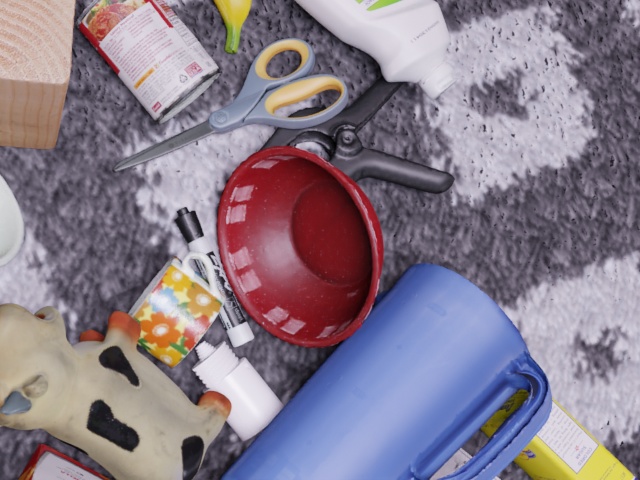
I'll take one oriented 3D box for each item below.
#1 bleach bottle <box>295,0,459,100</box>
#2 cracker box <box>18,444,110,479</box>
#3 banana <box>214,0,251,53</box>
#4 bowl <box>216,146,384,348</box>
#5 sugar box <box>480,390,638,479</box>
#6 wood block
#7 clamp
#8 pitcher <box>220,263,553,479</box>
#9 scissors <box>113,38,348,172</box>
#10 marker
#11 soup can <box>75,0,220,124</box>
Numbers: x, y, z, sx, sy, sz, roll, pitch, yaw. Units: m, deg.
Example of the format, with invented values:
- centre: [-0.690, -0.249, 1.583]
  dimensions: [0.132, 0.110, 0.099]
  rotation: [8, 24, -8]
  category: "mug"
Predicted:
- centre: [0.019, -0.217, 0.895]
  dimensions: [0.102, 0.068, 0.251]
  rotation: [-40, 89, -18]
  category: "bleach bottle"
- centre: [-0.143, 0.229, 0.724]
  dimensions: [0.164, 0.214, 0.072]
  rotation: [32, 88, -11]
  category: "cracker box"
- centre: [-0.125, -0.245, 0.885]
  dimensions: [0.197, 0.037, 0.069]
  rotation: [40, 76, -7]
  category: "banana"
- centre: [-0.006, 0.001, 0.846]
  dimensions: [0.055, 0.162, 0.162]
  rotation: [-21, 89, -50]
  category: "bowl"
- centre: [0.213, 0.194, 0.893]
  dimensions: [0.176, 0.093, 0.048]
  rotation: [46, 74, -5]
  category: "sugar box"
- centre: [-0.224, -0.131, 0.754]
  dimensions: [0.090, 0.206, 0.091]
  rotation: [5, 81, -15]
  category: "wood block"
- centre: [0.023, -0.090, 0.907]
  dimensions: [0.171, 0.039, 0.120]
  rotation: [-5, 67, -15]
  category: "clamp"
- centre: [0.048, 0.144, 0.810]
  dimensions: [0.145, 0.149, 0.242]
  rotation: [48, 67, -2]
  category: "pitcher"
- centre: [-0.078, -0.116, 0.889]
  dimensions: [0.201, 0.016, 0.096]
  rotation: [-11, 62, -2]
  category: "scissors"
- centre: [-0.087, 0.029, 0.869]
  dimensions: [0.020, 0.020, 0.121]
  rotation: [-25, 90, -17]
  category: "marker"
- centre: [-0.136, -0.153, 0.854]
  dimensions: [0.068, 0.069, 0.102]
  rotation: [-41, 95, -17]
  category: "soup can"
